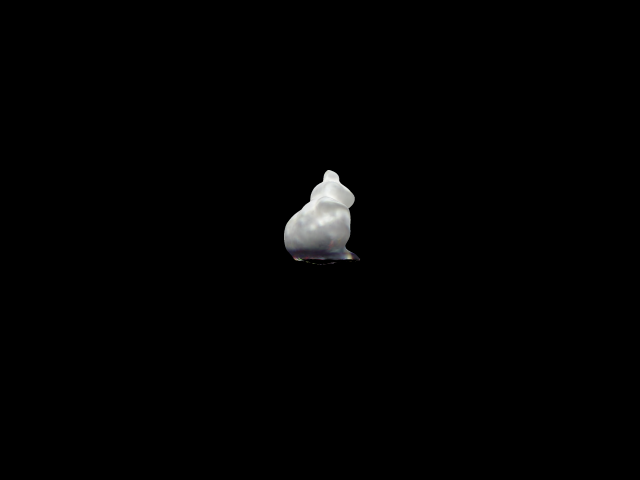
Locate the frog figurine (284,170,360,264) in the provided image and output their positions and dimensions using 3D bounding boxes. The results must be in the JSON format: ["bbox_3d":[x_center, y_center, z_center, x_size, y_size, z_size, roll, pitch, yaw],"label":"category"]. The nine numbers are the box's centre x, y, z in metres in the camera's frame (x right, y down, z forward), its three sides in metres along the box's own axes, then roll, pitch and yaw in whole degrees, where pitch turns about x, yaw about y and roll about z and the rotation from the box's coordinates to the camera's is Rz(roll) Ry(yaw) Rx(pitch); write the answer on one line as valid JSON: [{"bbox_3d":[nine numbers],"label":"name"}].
[{"bbox_3d":[0.003,-0.043,0.850,0.123,0.161,0.136,3,-10,-16],"label":"frog figurine"}]
